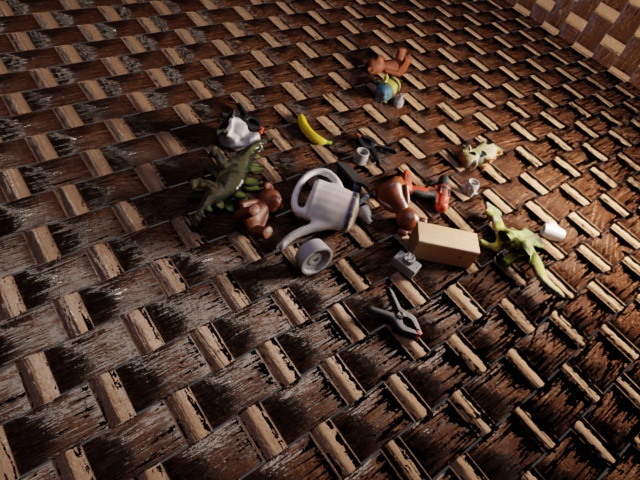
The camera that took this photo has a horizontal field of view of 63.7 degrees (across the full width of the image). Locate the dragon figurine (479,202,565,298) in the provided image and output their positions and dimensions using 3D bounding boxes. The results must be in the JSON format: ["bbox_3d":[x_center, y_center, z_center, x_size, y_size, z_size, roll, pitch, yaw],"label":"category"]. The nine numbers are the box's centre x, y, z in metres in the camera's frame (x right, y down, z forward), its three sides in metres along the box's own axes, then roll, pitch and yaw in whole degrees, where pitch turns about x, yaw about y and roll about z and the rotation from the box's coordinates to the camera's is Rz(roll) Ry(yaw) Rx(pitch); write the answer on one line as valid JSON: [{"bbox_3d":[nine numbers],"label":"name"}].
[{"bbox_3d":[0.710,0.020,1.786,0.245,0.119,0.415,-22,59,-40],"label":"dragon figurine"}]

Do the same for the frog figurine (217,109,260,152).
[{"bbox_3d":[-0.284,-0.369,1.849,0.157,0.121,0.141,37,28,-33],"label":"frog figurine"}]

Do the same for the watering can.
[{"bbox_3d":[0.005,-0.084,1.670,0.224,0.102,0.355,19,59,-1],"label":"watering can"}]
